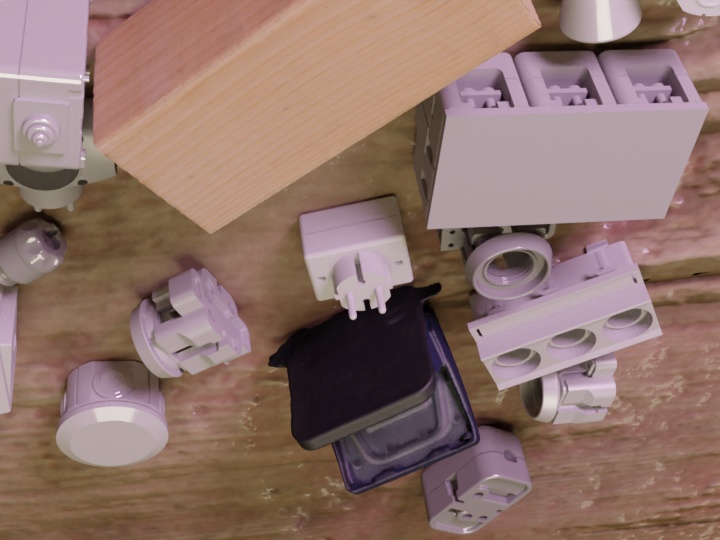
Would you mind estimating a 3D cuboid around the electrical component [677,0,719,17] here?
[{"bbox_3d":[0.182,-0.175,0.550,0.080,0.051,0.080,-6,139,-5],"label":"electrical component"}]

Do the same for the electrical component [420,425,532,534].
[{"bbox_3d":[0.098,0.179,0.932,0.054,0.059,0.095,19,131,-30],"label":"electrical component"}]

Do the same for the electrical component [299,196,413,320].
[{"bbox_3d":[0.000,0.000,0.694,0.066,0.076,0.047,-12,139,2],"label":"electrical component"}]

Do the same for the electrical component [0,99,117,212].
[{"bbox_3d":[-0.178,-0.061,0.612,0.077,0.044,0.079,-1,138,-10],"label":"electrical component"}]

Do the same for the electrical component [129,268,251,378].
[{"bbox_3d":[-0.118,0.039,0.730,0.057,0.058,0.078,-24,137,12],"label":"electrical component"}]

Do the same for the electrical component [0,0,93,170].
[{"bbox_3d":[-0.166,-0.095,0.535,0.061,0.096,0.061,3,138,-15],"label":"electrical component"}]

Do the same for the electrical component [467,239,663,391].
[{"bbox_3d":[0.144,0.031,0.768,0.121,0.063,0.078,-21,138,12],"label":"electrical component"}]

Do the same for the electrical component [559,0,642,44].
[{"bbox_3d":[0.125,-0.158,0.566,0.044,0.044,0.065,-13,134,4],"label":"electrical component"}]

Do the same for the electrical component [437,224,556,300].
[{"bbox_3d":[0.094,-0.018,0.708,0.078,0.057,0.058,-5,139,-5],"label":"electrical component"}]

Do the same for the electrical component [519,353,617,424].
[{"bbox_3d":[0.160,0.089,0.844,0.057,0.058,0.078,-3,139,-13],"label":"electrical component"}]

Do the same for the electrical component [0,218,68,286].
[{"bbox_3d":[-0.216,-0.006,0.675,0.061,0.035,0.035,-27,137,22],"label":"electrical component"}]

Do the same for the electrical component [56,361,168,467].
[{"bbox_3d":[-0.184,0.108,0.800,0.080,0.051,0.080,-6,139,-5],"label":"electrical component"}]

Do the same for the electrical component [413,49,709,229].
[{"bbox_3d":[0.112,-0.080,0.636,0.150,0.061,0.089,-3,139,-8],"label":"electrical component"}]

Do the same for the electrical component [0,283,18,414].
[{"bbox_3d":[-0.257,0.054,0.715,0.061,0.061,0.096,-1,139,-10],"label":"electrical component"}]
